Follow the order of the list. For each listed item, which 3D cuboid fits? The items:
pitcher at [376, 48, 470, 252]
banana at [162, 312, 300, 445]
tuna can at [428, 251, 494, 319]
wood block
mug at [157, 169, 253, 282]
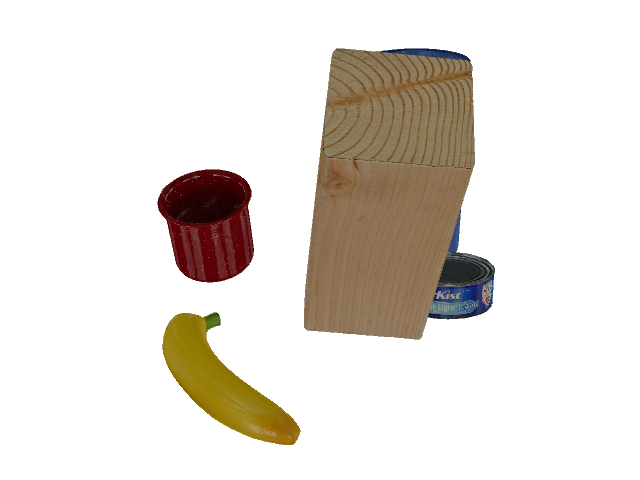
[{"bbox_3d":[0.114,-0.100,1.251,0.149,0.243,0.145,-5,24,-5],"label":"pitcher"},{"bbox_3d":[-0.083,0.102,0.848,0.069,0.037,0.198,-9,29,-22],"label":"banana"},{"bbox_3d":[0.108,0.038,0.929,0.086,0.034,0.086,0,18,0],"label":"tuna can"},{"bbox_3d":[0.041,-0.023,0.727,0.091,0.090,0.206,5,-35,-1],"label":"wood block"},{"bbox_3d":[-0.120,-0.017,1.080,0.117,0.081,0.093,27,50,33],"label":"mug"}]
